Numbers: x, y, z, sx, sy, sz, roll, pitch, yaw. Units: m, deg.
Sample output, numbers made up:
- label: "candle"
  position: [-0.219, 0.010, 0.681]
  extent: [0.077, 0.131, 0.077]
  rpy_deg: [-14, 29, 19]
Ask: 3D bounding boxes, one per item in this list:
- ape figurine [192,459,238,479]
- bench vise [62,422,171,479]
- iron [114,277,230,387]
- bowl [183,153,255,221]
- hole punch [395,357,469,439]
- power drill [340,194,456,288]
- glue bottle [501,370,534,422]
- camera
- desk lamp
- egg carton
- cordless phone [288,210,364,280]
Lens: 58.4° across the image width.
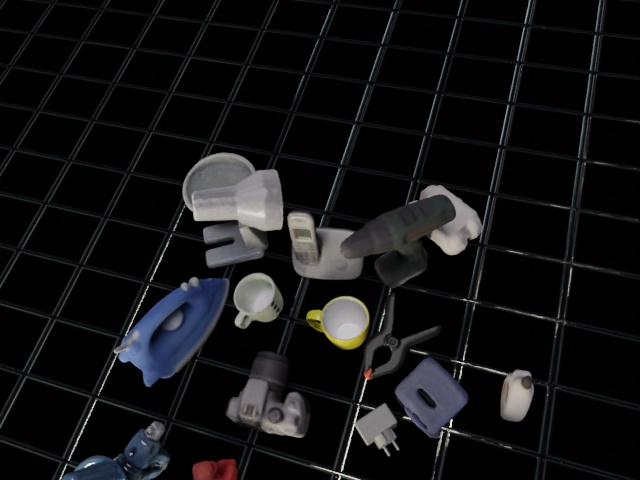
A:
- label: "ape figurine"
  position: [-0.189, 0.407, 0.991]
  extent: [0.077, 0.092, 0.076]
  rpy_deg: [20, 68, 17]
- label: "bench vise"
  position: [-0.359, 0.385, 0.953]
  extent: [0.121, 0.220, 0.207]
  rpy_deg: [17, 67, 16]
- label: "iron"
  position: [-0.283, 0.147, 1.107]
  extent: [0.118, 0.142, 0.258]
  rpy_deg: [34, 72, 22]
- label: "bowl"
  position: [-0.211, -0.105, 1.262]
  extent: [0.167, 0.075, 0.167]
  rpy_deg: [-3, 63, 6]
- label: "hole punch"
  position: [0.195, 0.278, 1.004]
  extent: [0.101, 0.091, 0.108]
  rpy_deg: [-39, 65, -12]
- label: "power drill"
  position: [0.147, 0.009, 1.080]
  extent: [0.230, 0.209, 0.075]
  rpy_deg: [-30, 63, -7]
- label: "glue bottle"
  position: [0.331, 0.251, 0.952]
  extent: [0.037, 0.173, 0.078]
  rpy_deg: [5, 64, 11]
- label: "camera"
  position: [-0.087, 0.275, 1.038]
  extent: [0.143, 0.101, 0.137]
  rpy_deg: [8, 65, 12]
- label: "desk lamp"
  position: [-0.159, -0.043, 1.145]
  extent: [0.203, 0.214, 0.118]
  rpy_deg: [-14, 62, 1]
- label: "egg carton"
  position: [0.251, -0.042, 1.169]
  extent: [0.107, 0.069, 0.150]
  rpy_deg: [-43, 66, -14]
- label: "cordless phone"
  position: [0.010, 0.004, 1.114]
  extent: [0.147, 0.185, 0.094]
  rpy_deg: [1, 63, 9]
